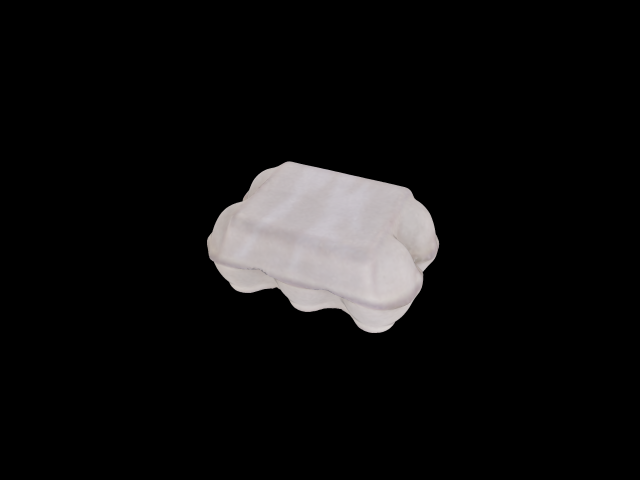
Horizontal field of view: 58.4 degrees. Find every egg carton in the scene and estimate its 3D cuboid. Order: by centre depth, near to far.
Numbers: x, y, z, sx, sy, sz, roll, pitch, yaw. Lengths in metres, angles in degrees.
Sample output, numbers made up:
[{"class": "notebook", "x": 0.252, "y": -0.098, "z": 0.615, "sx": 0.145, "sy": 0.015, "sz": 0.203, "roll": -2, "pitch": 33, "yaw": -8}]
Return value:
[{"class": "egg carton", "x": 0.004, "y": 0.001, "z": 0.400, "sx": 0.150, "sy": 0.069, "sz": 0.107, "roll": 14, "pitch": 40, "yaw": 18}]
